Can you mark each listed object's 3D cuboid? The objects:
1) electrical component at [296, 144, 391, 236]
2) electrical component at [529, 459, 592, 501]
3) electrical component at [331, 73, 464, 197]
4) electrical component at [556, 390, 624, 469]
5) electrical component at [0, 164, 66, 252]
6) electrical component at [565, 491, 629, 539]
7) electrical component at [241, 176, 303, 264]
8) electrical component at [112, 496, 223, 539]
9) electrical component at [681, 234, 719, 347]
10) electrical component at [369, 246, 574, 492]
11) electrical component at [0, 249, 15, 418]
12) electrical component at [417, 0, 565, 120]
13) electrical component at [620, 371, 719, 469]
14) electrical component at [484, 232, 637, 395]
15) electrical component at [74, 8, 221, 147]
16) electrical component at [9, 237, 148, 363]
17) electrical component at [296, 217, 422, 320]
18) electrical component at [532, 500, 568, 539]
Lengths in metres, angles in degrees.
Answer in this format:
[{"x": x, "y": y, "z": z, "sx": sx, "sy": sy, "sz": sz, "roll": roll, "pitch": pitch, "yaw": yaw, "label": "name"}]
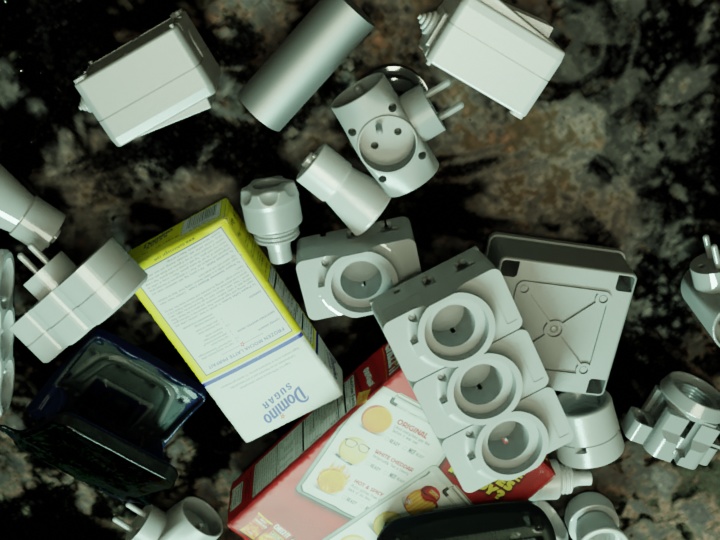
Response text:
[{"x": -0.014, "y": -0.062, "z": 0.792, "sx": 0.065, "sy": 0.044, "sz": 0.044, "roll": 38, "pitch": 107, "yaw": -12, "label": "electrical component"}, {"x": 0.165, "y": 0.177, "z": 0.909, "sx": 0.061, "sy": 0.035, "sz": 0.035, "roll": 0, "pitch": 114, "yaw": -6, "label": "electrical component"}, {"x": 0.033, "y": -0.103, "z": 0.749, "sx": 0.079, "sy": 0.044, "sz": 0.077, "roll": -30, "pitch": 112, "yaw": 11, "label": "electrical component"}, {"x": 0.184, "y": 0.127, "z": 0.878, "sx": 0.055, "sy": 0.055, "sz": 0.047, "roll": -14, "pitch": 110, "yaw": 3, "label": "electrical component"}, {"x": -0.251, "y": -0.043, "z": 0.789, "sx": 0.065, "sy": 0.044, "sz": 0.044, "roll": 36, "pitch": 107, "yaw": -22, "label": "electrical component"}, {"x": 0.202, "y": 0.222, "z": 0.919, "sx": 0.045, "sy": 0.055, "sz": 0.045, "roll": -1, "pitch": 114, "yaw": -2, "label": "electrical component"}, {"x": -0.064, "y": -0.035, "z": 0.799, "sx": 0.043, "sy": 0.043, "sz": 0.062, "roll": -9, "pitch": 115, "yaw": 1, "label": "electrical component"}, {"x": -0.170, "y": 0.223, "z": 0.907, "sx": 0.079, "sy": 0.044, "sz": 0.077, "roll": 37, "pitch": 107, "yaw": -17, "label": "electrical component"}, {"x": 0.274, "y": 0.011, "z": 0.818, "sx": 0.043, "sy": 0.077, "sz": 0.079, "roll": -18, "pitch": 113, "yaw": 6, "label": "electrical component"}, {"x": 0.082, "y": 0.074, "z": 0.773, "sx": 0.089, "sy": 0.061, "sz": 0.150, "roll": -27, "pitch": 110, "yaw": -1, "label": "electrical component"}, {"x": -0.306, "y": 0.046, "z": 0.818, "sx": 0.074, "sy": 0.052, "sz": 0.138, "roll": 6, "pitch": 113, "yaw": -5, "label": "electrical component"}, {"x": 0.086, "y": -0.159, "z": 0.742, "sx": 0.096, "sy": 0.061, "sz": 0.061, "roll": 28, "pitch": 110, "yaw": -14, "label": "electrical component"}, {"x": 0.262, "y": 0.120, "z": 0.877, "sx": 0.078, "sy": 0.058, "sz": 0.057, "roll": 20, "pitch": 114, "yaw": -11, "label": "electrical component"}, {"x": 0.145, "y": 0.034, "z": 0.833, "sx": 0.109, "sy": 0.056, "sz": 0.108, "roll": 8, "pitch": 113, "yaw": -6, "label": "electrical component"}, {"x": -0.149, "y": -0.127, "z": 0.744, "sx": 0.096, "sy": 0.061, "sz": 0.061, "roll": -28, "pitch": 112, "yaw": 9, "label": "electrical component"}, {"x": -0.219, "y": 0.011, "z": 0.783, "sx": 0.073, "sy": 0.052, "sz": 0.138, "roll": 48, "pitch": 135, "yaw": -11, "label": "electrical component"}, {"x": 0.000, "y": 0.000, "z": 0.811, "sx": 0.089, "sy": 0.055, "sz": 0.050, "roll": -12, "pitch": 114, "yaw": 2, "label": "electrical component"}, {"x": 0.141, "y": 0.233, "z": 0.929, "sx": 0.065, "sy": 0.044, "sz": 0.044, "roll": -40, "pitch": 110, "yaw": 19, "label": "electrical component"}]
